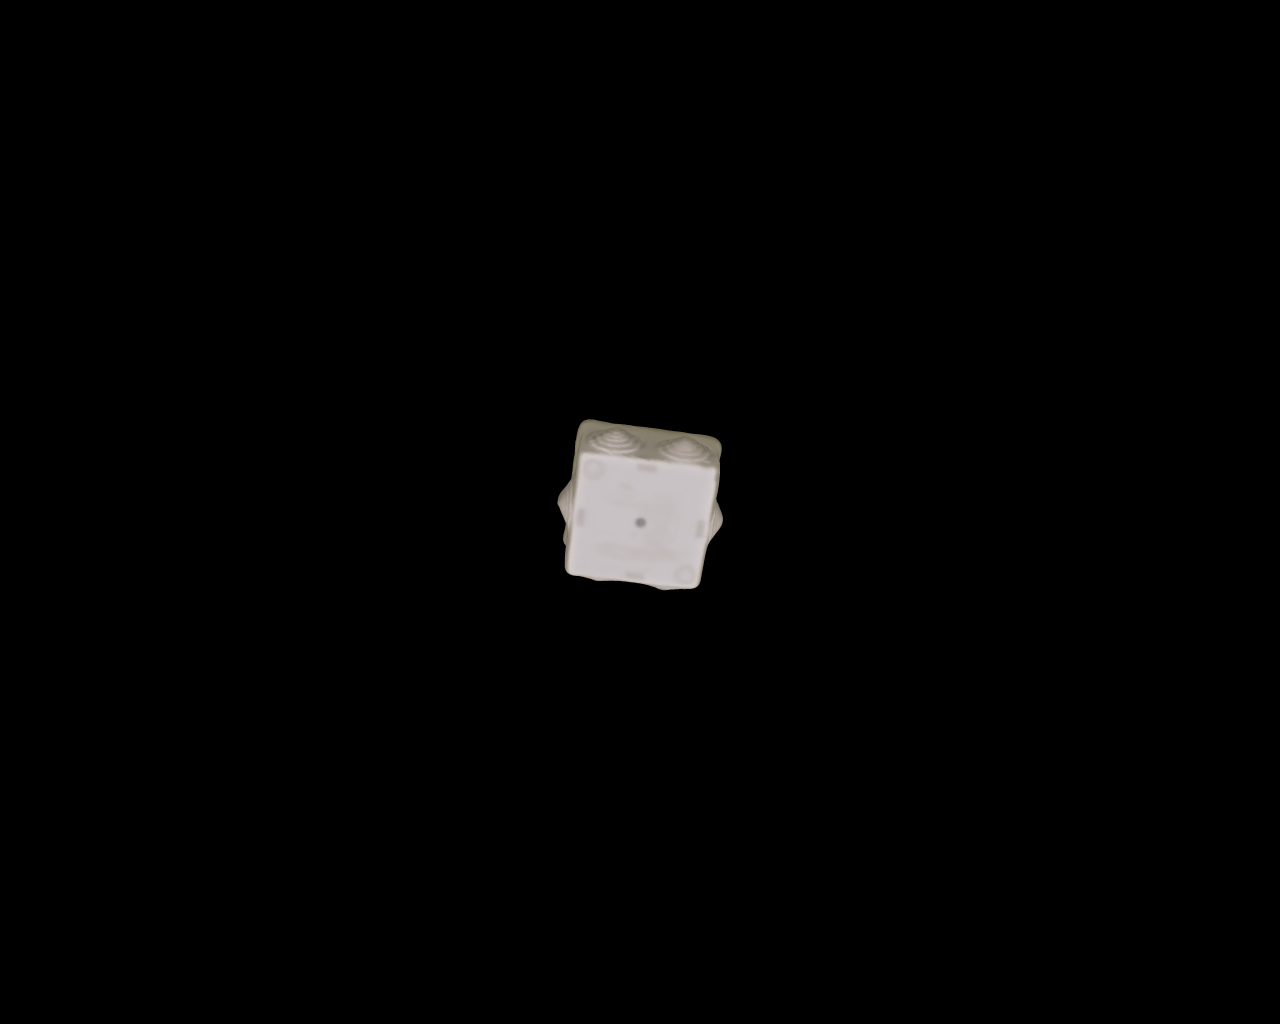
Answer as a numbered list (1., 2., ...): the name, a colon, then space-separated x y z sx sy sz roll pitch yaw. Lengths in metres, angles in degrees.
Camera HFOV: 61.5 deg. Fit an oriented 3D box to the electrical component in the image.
1. electrical component: 0.001 -0.003 0.650 0.100 0.099 0.048 8 24 -3
